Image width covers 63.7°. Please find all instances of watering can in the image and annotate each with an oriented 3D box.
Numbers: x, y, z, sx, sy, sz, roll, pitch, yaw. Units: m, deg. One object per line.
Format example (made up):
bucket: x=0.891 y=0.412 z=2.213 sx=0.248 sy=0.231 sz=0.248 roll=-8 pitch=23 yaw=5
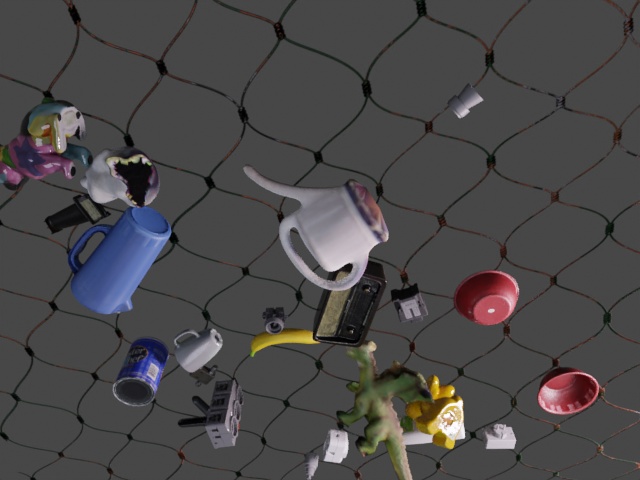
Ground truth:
watering can: x=0.003 y=-0.056 z=1.104 sx=0.223 sy=0.105 sz=0.345 roll=-31 pitch=100 yaw=8

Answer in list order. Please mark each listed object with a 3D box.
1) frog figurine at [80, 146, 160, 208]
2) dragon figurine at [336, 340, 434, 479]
frog figurine: x=-0.419 y=-0.126 z=1.084 sx=0.159 sy=0.125 sz=0.135 roll=-5 pitch=140 yaw=46
dragon figurine: x=0.183 y=0.429 z=1.310 sx=0.414 sy=0.123 sz=0.239 roll=51 pitch=122 yaw=15
